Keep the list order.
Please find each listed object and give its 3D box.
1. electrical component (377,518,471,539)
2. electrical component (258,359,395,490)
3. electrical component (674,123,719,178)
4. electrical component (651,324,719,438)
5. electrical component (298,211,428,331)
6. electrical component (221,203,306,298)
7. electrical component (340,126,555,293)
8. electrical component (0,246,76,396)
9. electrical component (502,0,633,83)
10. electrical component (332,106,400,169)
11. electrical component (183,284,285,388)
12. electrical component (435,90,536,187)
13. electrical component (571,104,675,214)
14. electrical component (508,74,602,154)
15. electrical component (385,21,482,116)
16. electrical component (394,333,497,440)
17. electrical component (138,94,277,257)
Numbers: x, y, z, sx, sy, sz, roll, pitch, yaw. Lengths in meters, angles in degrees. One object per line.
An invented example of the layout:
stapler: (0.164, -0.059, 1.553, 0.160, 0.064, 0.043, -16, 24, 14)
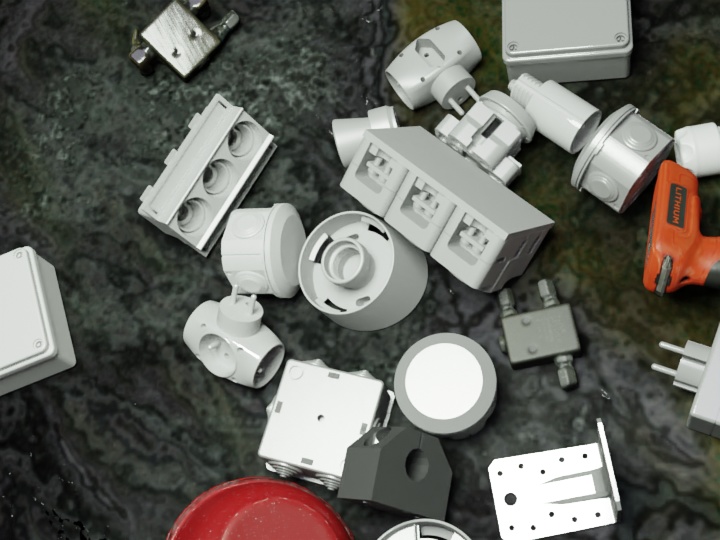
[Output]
electrical component: (0.049, 0.236, 0.801, 0.099, 0.064, 0.099, -4, 69, 12)
electrical component: (-0.027, 0.125, 0.868, 0.100, 0.048, 0.099, 12, 71, 14)
electrical component: (0.291, -0.099, 0.879, 0.062, 0.043, 0.043, -9, 68, 9)
electrical component: (0.262, 0.077, 0.819, 0.076, 0.047, 0.083, 18, 75, 19)
electrical component: (0.000, 0.000, 0.913, 0.099, 0.064, 0.099, -8, 71, 25)
electrical component: (-0.080, -0.016, 0.917, 0.051, 0.080, 0.080, -1, 70, 19)
electrical component: (0.069, -0.051, 0.883, 0.150, 0.089, 0.061, 39, 117, 23)
electrical component: (-0.323, 0.051, 0.961, 0.109, 0.056, 0.108, -22, 67, 5)
electrical component: (0.181, -0.223, 0.943, 0.109, 0.056, 0.108, -2, 70, 12)
electrical component: (0.008, -0.118, 0.952, 0.055, 0.045, 0.045, -14, 68, 7)
electrical component: (-0.103, 0.048, 0.903, 0.077, 0.079, 0.044, 30, 35, 21)
electrical component: (0.113, -0.115, 0.919, 0.078, 0.058, 0.057, 40, 84, 14)
electrical component: (0.213, -0.090, 0.875, 0.051, 0.080, 0.080, 39, 83, 17)
electrical component: (0.162, -0.139, 0.924, 0.081, 0.043, 0.043, 38, 83, 22)
electrical component: (0.076, -0.170, 0.955, 0.077, 0.043, 0.079, -37, 67, -2)
electrical component: (0.070, 0.094, 0.855, 0.080, 0.051, 0.080, -4, 69, 12)
electrical component: (-0.140, -0.085, 0.960, 0.063, 0.079, 0.121, 19, 73, 49)
